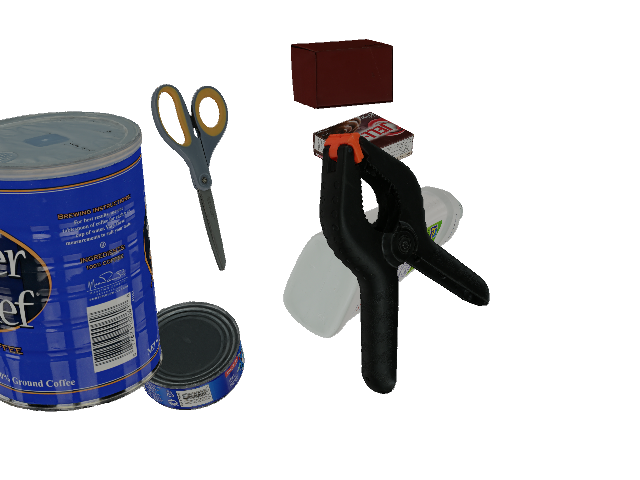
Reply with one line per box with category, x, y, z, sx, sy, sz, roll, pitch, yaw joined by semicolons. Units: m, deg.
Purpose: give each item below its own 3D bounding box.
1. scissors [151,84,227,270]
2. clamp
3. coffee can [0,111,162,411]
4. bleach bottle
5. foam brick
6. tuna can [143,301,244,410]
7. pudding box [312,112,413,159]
scissors;-0.115;-0.078;1.139;0.096;0.202;0.016;-33;13;-34
clamp;0.041;0.013;0.706;0.039;0.171;0.120;-8;34;50
coffee can;-0.145;0.009;0.597;0.103;0.140;0.103;-2;22;1
bleach bottle;0.069;0.007;1.064;0.068;0.103;0.250;37;34;20
foam brick;0.019;-0.148;0.943;0.078;0.051;0.053;-8;19;-23
tuna can;-0.103;0.091;0.844;0.086;0.086;0.034;0;-44;8
pudding box;0.059;-0.134;1.482;0.113;0.039;0.090;-26;40;-32
